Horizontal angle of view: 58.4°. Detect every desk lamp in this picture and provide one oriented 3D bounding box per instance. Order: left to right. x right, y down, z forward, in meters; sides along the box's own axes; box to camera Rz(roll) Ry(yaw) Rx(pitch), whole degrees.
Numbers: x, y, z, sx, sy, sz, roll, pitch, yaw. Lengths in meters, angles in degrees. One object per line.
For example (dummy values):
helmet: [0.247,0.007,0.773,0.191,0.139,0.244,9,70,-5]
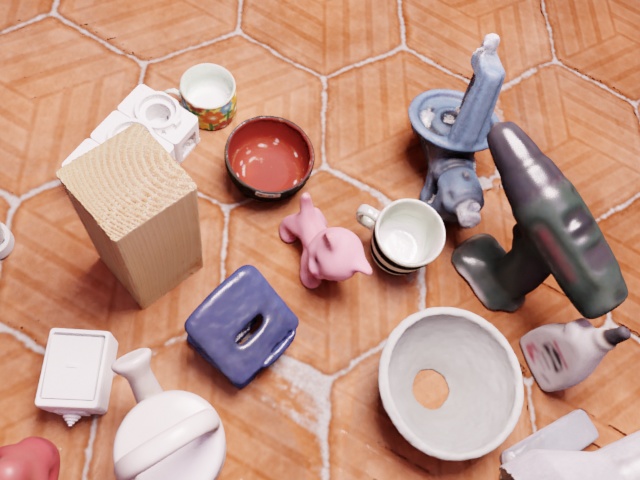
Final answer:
desk lamp: [0.262,0.241,0.570,0.203,0.213,0.118,-23,73,-18]

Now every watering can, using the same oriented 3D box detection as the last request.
watering can: [-0.143,0.187,0.531,0.172,0.194,0.101,39,67,7]

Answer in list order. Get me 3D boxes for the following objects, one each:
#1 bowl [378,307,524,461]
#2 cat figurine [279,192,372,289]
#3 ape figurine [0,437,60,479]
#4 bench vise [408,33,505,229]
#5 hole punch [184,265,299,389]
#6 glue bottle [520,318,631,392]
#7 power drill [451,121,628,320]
bowl: [0.140,0.165,0.656,0.167,0.074,0.167,4,67,-9]
cat figurine: [0.006,0.002,0.676,0.067,0.117,0.127,-23,73,-18]
ape figurine: [-0.290,0.224,0.544,0.077,0.092,0.076,43,67,9]
bench vise: [0.189,-0.129,0.707,0.122,0.219,0.207,-17,71,-16]
hole punch: [-0.083,0.096,0.636,0.101,0.091,0.109,41,67,8]
glue bottle: [0.290,0.122,0.647,0.037,0.173,0.078,-19,72,-17]
power drill: [0.237,0.000,0.669,0.076,0.208,0.229,-32,76,-20]
